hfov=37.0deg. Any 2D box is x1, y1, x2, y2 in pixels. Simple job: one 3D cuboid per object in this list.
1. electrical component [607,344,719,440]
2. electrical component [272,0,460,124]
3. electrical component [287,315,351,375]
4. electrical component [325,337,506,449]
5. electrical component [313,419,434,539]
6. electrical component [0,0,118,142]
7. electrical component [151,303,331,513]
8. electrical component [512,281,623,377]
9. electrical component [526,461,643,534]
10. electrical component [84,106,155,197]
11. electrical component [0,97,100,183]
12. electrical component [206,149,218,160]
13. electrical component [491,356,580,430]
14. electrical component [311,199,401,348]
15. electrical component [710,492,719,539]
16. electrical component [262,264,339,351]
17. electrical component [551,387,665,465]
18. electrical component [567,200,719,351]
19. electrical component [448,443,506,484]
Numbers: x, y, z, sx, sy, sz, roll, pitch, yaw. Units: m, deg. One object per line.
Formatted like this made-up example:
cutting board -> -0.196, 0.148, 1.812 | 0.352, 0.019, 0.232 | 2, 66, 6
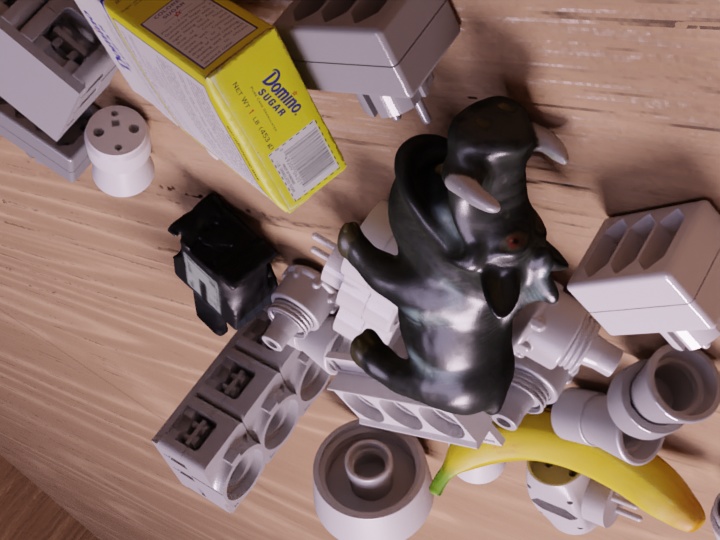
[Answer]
electrical component -> 0.169, 0.069, 0.603 | 0.045, 0.045, 0.055 | 35, 156, 0
electrical component -> 0.010, -0.097, 0.499 | 0.066, 0.047, 0.076 | 13, 148, 40
electrical component -> -0.036, 0.048, 0.833 | 0.065, 0.044, 0.044 | 25, 154, 33
electrical component -> 0.043, 0.079, 0.758 | 0.121, 0.063, 0.078 | 2, 140, 50
electrical component -> 0.010, 0.180, 0.938 | 0.108, 0.108, 0.060 | 24, 148, 23
electrical component -> -0.219, -0.162, 0.656 | 0.150, 0.061, 0.089 | 40, 155, -11
electrical component -> -0.089, 0.113, 0.881 | 0.062, 0.150, 0.089 | 26, 154, 24
electrical component -> 0.118, 0.038, 0.610 | 0.062, 0.048, 0.048 | 30, 155, 5
electrical component -> 0.165, 0.161, 0.776 | 0.079, 0.043, 0.077 | 17, 150, 35
electrical component -> -0.169, -0.083, 0.756 | 0.045, 0.045, 0.055 | 31, 155, 8
electrical component -> -0.232, -0.103, 0.799 | 0.083, 0.047, 0.075 | 34, 156, 2
electrical component -> -0.074, -0.086, 0.637 | 0.040, 0.040, 0.046 | 37, 161, -4
electrical component -> 0.103, 0.070, 0.665 | 0.048, 0.062, 0.048 | 28, 155, 15
electrical component -> 0.000, 0.000, 0.683 | 0.074, 0.052, 0.138 | 31, 155, 10
electrical component -> 0.239, 0.153, 0.668 | 0.043, 0.043, 0.062 | 12, 146, 41
electrical component -> -0.047, 0.030, 0.786 | 0.048, 0.062, 0.048 | 29, 156, 14
electrical component -> 0.153, 0.095, 0.676 | 0.044, 0.044, 0.065 | 48, 157, -27
electrical component -> 0.153, 0.013, 0.516 | 0.077, 0.047, 0.066 | 44, 154, -20
electrical component -> 0.089, 0.132, 0.819 | 0.045, 0.045, 0.055 | 25, 153, 22
